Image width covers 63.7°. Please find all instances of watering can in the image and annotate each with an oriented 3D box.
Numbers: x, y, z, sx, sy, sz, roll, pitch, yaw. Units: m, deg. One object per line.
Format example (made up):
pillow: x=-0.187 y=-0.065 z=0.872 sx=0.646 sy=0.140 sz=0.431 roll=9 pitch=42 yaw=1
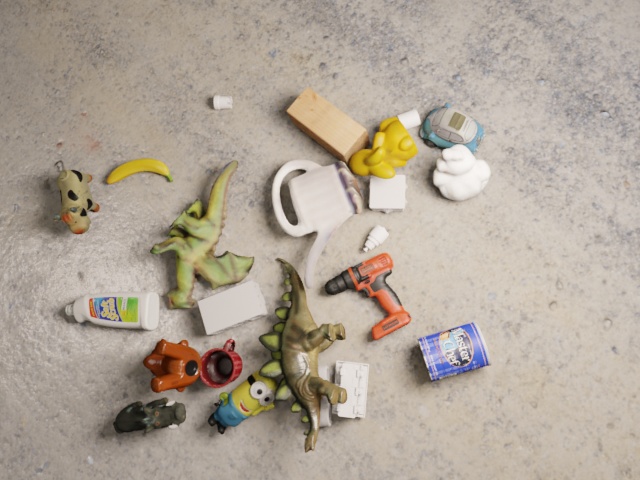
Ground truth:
watering can: x=0.004 y=-0.065 z=1.301 sx=0.224 sy=0.102 sz=0.353 roll=-21 pitch=67 yaw=4

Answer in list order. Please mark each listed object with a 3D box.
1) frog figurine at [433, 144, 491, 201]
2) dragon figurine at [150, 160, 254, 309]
frog figurine: x=0.343 y=-0.163 z=1.245 sx=0.137 sy=0.158 sz=0.124 roll=1 pitch=80 yaw=10
dragon figurine: x=-0.280 y=0.011 z=1.358 sx=0.242 sy=0.122 sz=0.411 roll=41 pitch=88 yaw=-2
